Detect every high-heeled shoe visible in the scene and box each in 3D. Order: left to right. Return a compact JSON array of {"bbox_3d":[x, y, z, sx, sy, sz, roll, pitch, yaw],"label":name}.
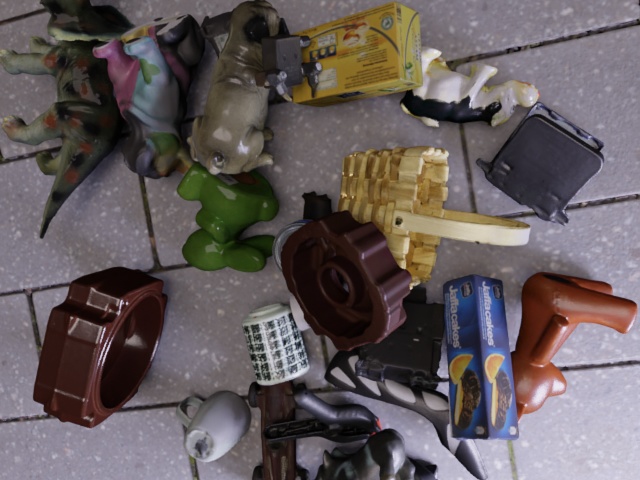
[{"bbox_3d":[0.117,0.248,0.757,0.145,0.086,0.249,-31,78,7],"label":"high-heeled shoe"}]

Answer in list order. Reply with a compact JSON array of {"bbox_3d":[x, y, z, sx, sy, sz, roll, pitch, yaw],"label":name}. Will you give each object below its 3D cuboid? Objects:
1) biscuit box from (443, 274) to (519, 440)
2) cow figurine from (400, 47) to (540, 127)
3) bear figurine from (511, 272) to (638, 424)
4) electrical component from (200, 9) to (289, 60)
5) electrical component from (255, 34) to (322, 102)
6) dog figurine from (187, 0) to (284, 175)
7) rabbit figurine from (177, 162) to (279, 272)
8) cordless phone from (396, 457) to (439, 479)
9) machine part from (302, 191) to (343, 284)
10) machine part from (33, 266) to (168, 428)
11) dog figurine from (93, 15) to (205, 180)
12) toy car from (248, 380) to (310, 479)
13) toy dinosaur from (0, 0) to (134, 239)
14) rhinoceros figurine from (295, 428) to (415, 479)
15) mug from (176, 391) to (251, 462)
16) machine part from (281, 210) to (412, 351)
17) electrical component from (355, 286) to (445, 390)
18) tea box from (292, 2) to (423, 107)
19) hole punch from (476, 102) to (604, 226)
[{"bbox_3d":[0.202,0.148,0.685,0.059,0.063,0.202,-26,58,51],"label":"biscuit box"},{"bbox_3d":[0.196,-0.187,0.713,0.167,0.068,0.098,22,105,13],"label":"cow figurine"},{"bbox_3d":[0.301,0.145,0.694,0.132,0.120,0.195,11,99,7],"label":"bear figurine"},{"bbox_3d":[-0.102,-0.291,0.760,0.119,0.048,0.074,-14,131,15],"label":"electrical component"},{"bbox_3d":[-0.038,-0.216,0.675,0.045,0.102,0.078,17,115,29],"label":"electrical component"},{"bbox_3d":[-0.106,-0.197,0.694,0.121,0.172,0.190,6,131,-10],"label":"dog figurine"},{"bbox_3d":[-0.134,-0.020,0.792,0.159,0.121,0.170,32,119,2],"label":"rabbit figurine"},{"bbox_3d":[0.082,0.389,0.781,0.184,0.088,0.146,-2,95,16],"label":"cordless phone"},{"bbox_3d":[-0.002,-0.002,0.788,0.084,0.039,0.138,-3,96,21],"label":"machine part"},{"bbox_3d":[-0.307,0.149,0.780,0.087,0.201,0.200,17,98,8],"label":"machine part"},{"bbox_3d":[-0.224,-0.195,0.783,0.109,0.191,0.218,9,129,29],"label":"dog figurine"},{"bbox_3d":[-0.063,0.306,0.820,0.089,0.053,0.202,0,94,9],"label":"toy car"},{"bbox_3d":[-0.362,-0.209,0.811,0.192,0.131,0.404,-2,101,13],"label":"toy dinosaur"},{"bbox_3d":[0.040,0.334,0.749,0.190,0.073,0.112,-40,44,17],"label":"rhinoceros figurine"},{"bbox_3d":[-0.168,0.277,0.810,0.110,0.107,0.080,34,99,5],"label":"mug"},{"bbox_3d":[0.029,0.050,0.664,0.180,0.056,0.179,25,128,37],"label":"machine part"},{"bbox_3d":[0.110,0.126,0.735,0.115,0.058,0.134,6,59,6],"label":"electrical component"},{"bbox_3d":[0.045,-0.238,0.711,0.170,0.068,0.098,0,96,35],"label":"tea box"},{"bbox_3d":[0.292,-0.105,0.700,0.142,0.092,0.115,35,130,4],"label":"hole punch"}]
